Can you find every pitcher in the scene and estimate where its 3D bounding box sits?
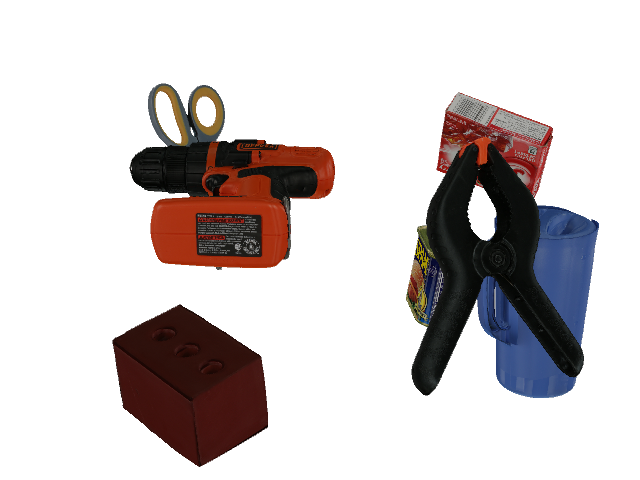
[{"bbox_3d":[0.284,0.084,1.419,0.149,0.243,0.145,4,20,11],"label":"pitcher"}]

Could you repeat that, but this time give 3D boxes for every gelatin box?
[{"bbox_3d":[0.146,-0.076,0.900,0.089,0.030,0.073,24,-35,17],"label":"gelatin box"}]

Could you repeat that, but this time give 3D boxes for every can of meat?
[{"bbox_3d":[0.128,0.040,1.140,0.057,0.084,0.102,7,18,-7],"label":"can of meat"}]

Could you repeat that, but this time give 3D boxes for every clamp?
[{"bbox_3d":[0.103,0.021,0.707,0.120,0.171,0.039,-13,-4,-22],"label":"clamp"}]

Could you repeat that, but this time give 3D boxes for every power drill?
[{"bbox_3d":[-0.085,-0.039,0.890,0.184,0.057,0.187,0,23,5],"label":"power drill"}]

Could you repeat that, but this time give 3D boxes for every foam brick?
[{"bbox_3d":[-0.076,0.083,0.619,0.052,0.051,0.078,-27,39,-37],"label":"foam brick"}]

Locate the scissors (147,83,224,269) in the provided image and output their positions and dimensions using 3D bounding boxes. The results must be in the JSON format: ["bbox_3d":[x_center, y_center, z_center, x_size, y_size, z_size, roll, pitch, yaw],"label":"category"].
[{"bbox_3d":[-0.118,-0.079,1.137,0.096,0.202,0.016,-33,13,-34],"label":"scissors"}]
